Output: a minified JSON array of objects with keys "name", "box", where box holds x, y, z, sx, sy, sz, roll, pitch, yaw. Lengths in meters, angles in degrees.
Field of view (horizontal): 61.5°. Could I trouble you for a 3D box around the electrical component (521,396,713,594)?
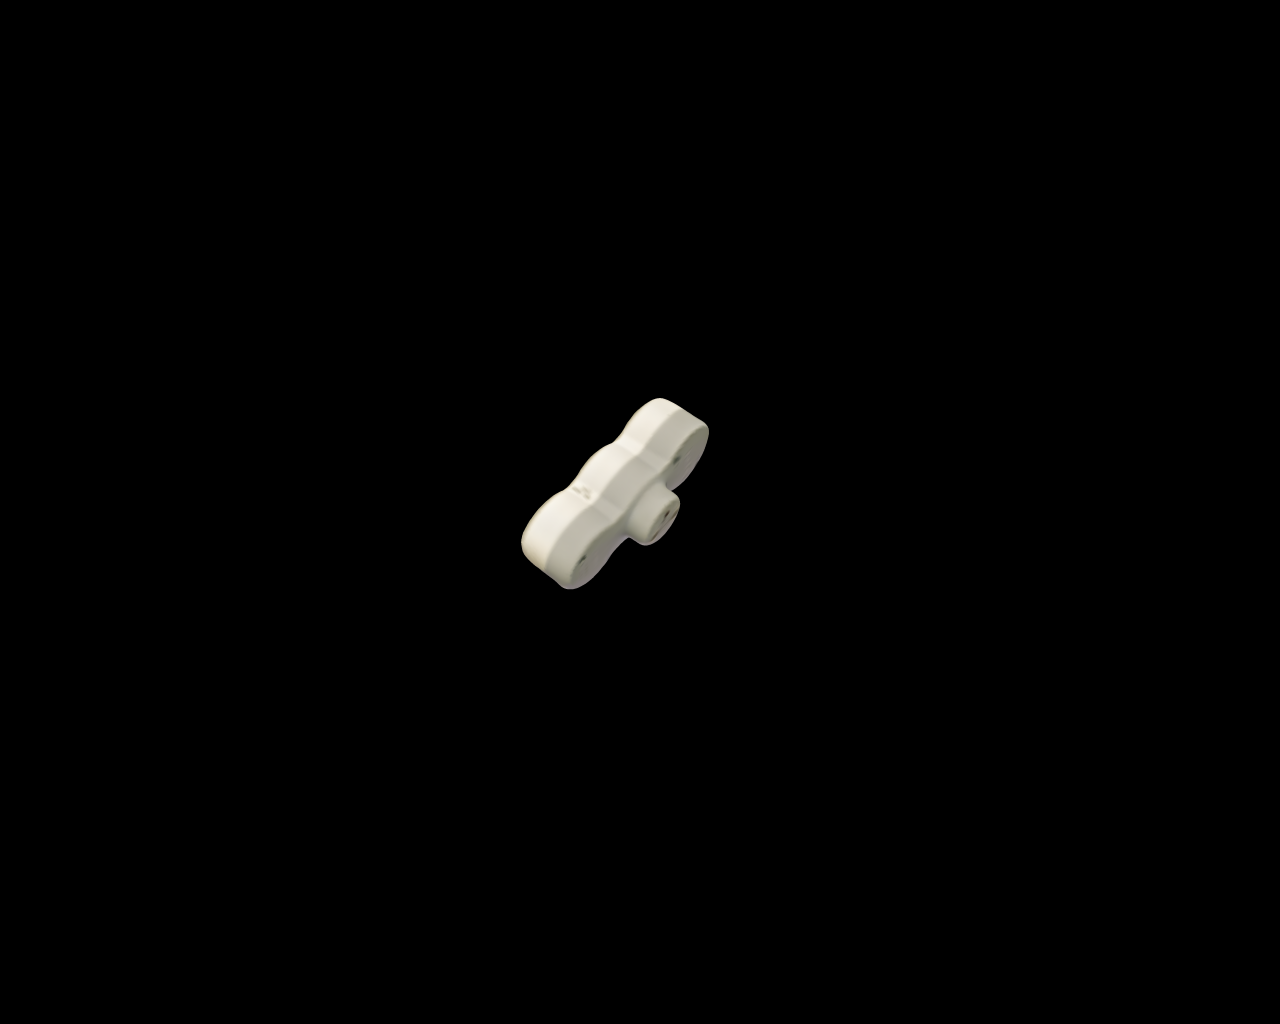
[{"name":"electrical component","box":[0.001,-0.003,0.650,0.074,0.138,0.052,36,-24,18]}]
